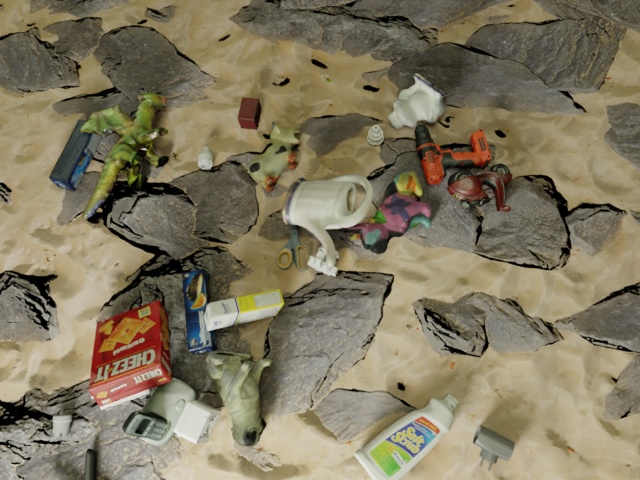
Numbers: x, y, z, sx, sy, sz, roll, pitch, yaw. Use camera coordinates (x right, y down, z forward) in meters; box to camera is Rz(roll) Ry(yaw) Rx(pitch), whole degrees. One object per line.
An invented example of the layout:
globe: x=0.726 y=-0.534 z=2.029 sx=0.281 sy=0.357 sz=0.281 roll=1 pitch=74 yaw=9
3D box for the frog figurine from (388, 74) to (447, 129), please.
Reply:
frog figurine: x=0.280 y=-0.380 z=1.484 sx=0.138 sy=0.124 sz=0.157 roll=40 pitch=111 yaw=9

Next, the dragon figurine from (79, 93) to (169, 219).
dragon figurine: x=-0.576 y=-0.271 z=1.458 sx=0.245 sy=0.120 sz=0.415 roll=39 pitch=72 yaw=17

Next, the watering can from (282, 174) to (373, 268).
watering can: x=0.004 y=-0.065 z=1.293 sx=0.224 sy=0.102 sz=0.355 roll=4 pitch=41 yaw=24
